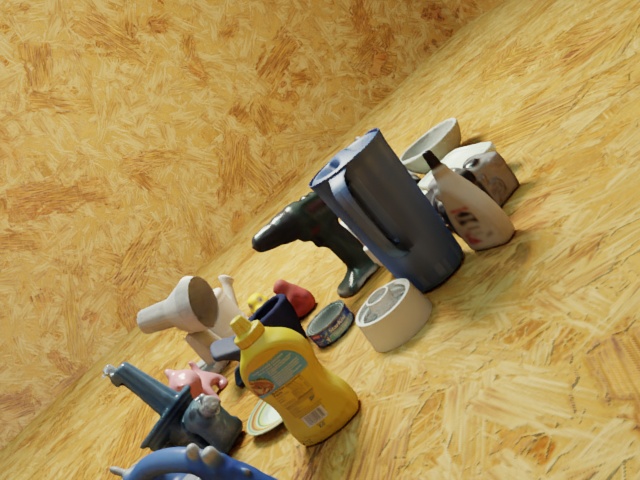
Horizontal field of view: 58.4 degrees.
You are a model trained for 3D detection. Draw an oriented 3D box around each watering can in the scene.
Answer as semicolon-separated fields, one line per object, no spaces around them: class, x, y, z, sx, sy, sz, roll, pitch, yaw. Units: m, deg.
watering can;-0.271;0.161;1.427;0.100;0.194;0.173;-34;14;27

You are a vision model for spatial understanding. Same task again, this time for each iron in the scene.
iron;-0.154;0.304;0.710;0.257;0.141;0.119;-32;15;34

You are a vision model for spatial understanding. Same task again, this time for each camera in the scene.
camera;0.233;-0.081;0.968;0.143;0.101;0.136;-45;13;-19

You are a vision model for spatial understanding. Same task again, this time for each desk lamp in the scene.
desk lamp;-0.292;0.207;1.283;0.203;0.214;0.118;-36;14;21

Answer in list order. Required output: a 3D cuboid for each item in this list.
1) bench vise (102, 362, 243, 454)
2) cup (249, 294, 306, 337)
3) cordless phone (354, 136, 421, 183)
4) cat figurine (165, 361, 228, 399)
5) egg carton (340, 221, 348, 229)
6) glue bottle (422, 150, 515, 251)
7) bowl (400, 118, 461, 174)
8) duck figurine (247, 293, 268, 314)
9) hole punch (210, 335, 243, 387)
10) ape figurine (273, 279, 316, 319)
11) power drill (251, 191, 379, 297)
bench vise;-0.239;0.260;0.929;0.207;0.220;0.121;-35;14;25
cup;-0.080;0.166;1.070;0.117;0.095;0.092;-27;19;47
cordless phone;0.150;-0.184;1.374;0.094;0.185;0.147;-40;13;6
cat figurine;-0.251;0.283;1.124;0.067;0.118;0.128;-38;13;12
egg carton;0.089;-0.026;1.280;0.150;0.069;0.107;-47;14;-26
glue bottle;0.202;-0.061;0.825;0.037;0.173;0.078;-49;15;-33
bowl;0.271;-0.207;1.346;0.167;0.075;0.167;-39;13;11
duck figurine;-0.123;0.153;1.264;0.077;0.086;0.104;-40;13;4
hole punch;-0.154;0.216;1.128;0.101;0.091;0.108;-42;13;-6
ape figurine;-0.060;0.118;1.182;0.076;0.092;0.078;-32;15;34
power drill;0.010;0.004;1.092;0.230;0.208;0.075;-47;14;-23
